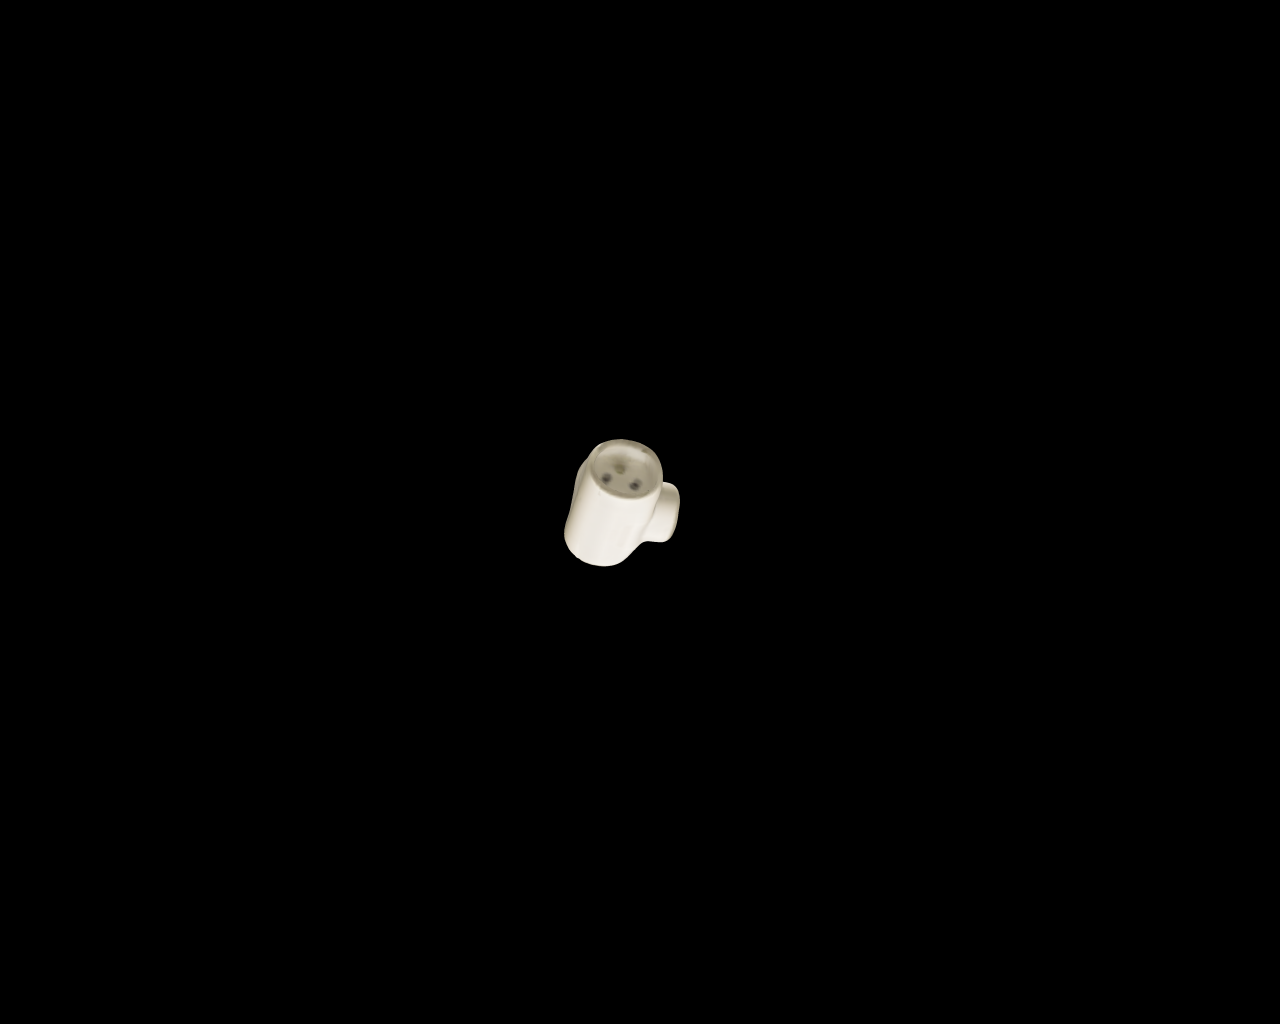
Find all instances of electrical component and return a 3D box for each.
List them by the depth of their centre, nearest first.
[{"bbox_3d":[0.001,-0.003,0.650,0.079,0.043,0.077,8,-35,-11],"label":"electrical component"}]
